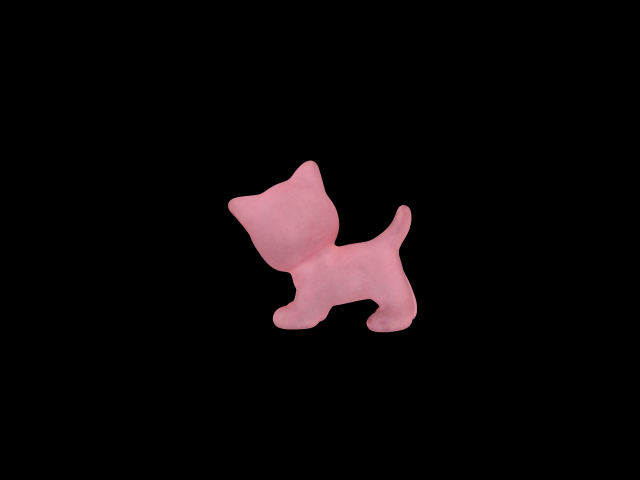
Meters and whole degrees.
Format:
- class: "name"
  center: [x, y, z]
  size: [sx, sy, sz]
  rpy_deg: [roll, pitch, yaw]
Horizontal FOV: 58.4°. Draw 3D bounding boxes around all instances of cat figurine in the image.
- class: "cat figurine"
  center: [0.004, 0.001, 0.400]
  size: [0.127, 0.118, 0.067]
  rpy_deg: [0, 0, 8]
